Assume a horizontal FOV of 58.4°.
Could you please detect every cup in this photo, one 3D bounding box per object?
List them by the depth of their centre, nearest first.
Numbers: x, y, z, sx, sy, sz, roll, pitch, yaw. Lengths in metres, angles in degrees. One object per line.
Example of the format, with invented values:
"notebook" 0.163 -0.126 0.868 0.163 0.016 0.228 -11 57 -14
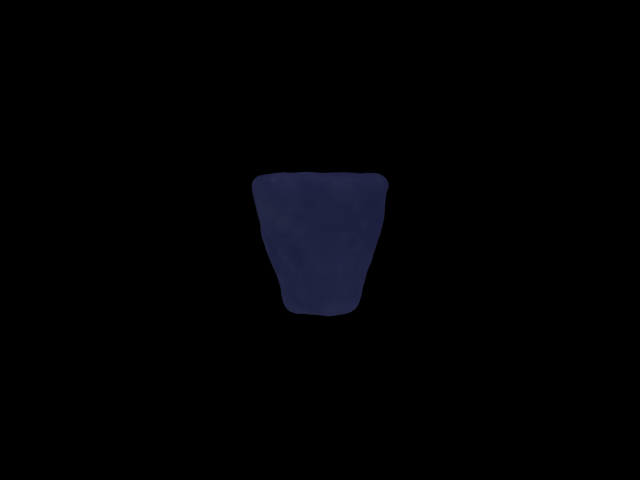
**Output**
"cup" 0.004 0.001 0.400 0.091 0.095 0.118 1 5 16
